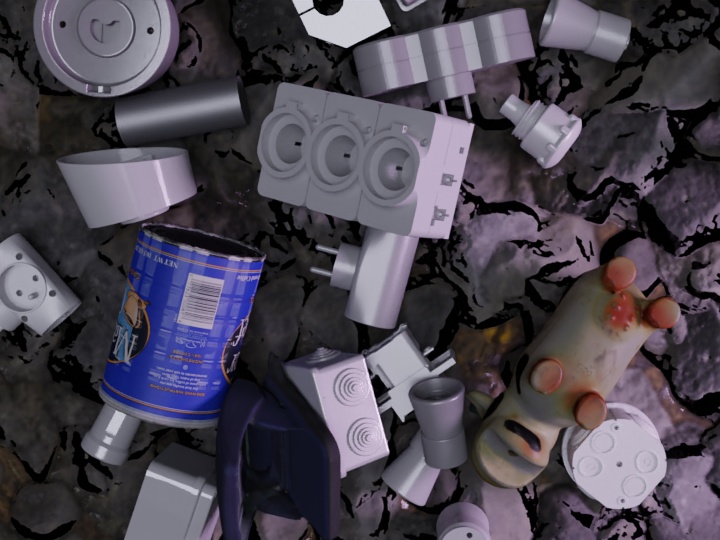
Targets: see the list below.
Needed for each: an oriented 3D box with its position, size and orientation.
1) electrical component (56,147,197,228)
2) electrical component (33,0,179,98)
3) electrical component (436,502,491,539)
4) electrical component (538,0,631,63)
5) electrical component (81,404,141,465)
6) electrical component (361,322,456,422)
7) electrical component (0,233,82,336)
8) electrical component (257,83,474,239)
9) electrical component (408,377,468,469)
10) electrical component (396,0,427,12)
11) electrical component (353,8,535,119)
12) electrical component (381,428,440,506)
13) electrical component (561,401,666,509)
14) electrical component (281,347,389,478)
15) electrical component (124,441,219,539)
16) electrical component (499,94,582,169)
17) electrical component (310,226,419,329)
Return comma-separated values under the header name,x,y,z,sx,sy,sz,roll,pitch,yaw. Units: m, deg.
name,x,y,z,sx,sy,sz,roll,pitch,yaw
electrical component,-0.181,-0.072,0.849,0.099,0.099,0.064,-16,102,6
electrical component,-0.196,-0.190,0.852,0.108,0.060,0.108,1,97,4
electrical component,0.086,0.221,0.887,0.045,0.055,0.045,0,97,4
electrical component,0.177,-0.187,0.839,0.065,0.044,0.044,17,98,-3
electrical component,-0.207,0.134,0.905,0.040,0.040,0.046,27,92,0
electrical component,0.036,0.082,0.880,0.081,0.042,0.063,-35,94,7
electrical component,-0.286,0.024,0.893,0.079,0.044,0.077,-41,93,7
electrical component,-0.001,-0.084,0.816,0.150,0.062,0.089,18,99,35
electrical component,0.064,0.122,0.843,0.044,0.044,0.065,-8,110,5
electrical component,0.050,-0.262,0.833,0.100,0.048,0.099,-30,94,7
electrical component,0.069,-0.152,0.844,0.138,0.052,0.073,-12,96,6
electrical component,0.053,0.156,0.889,0.044,0.044,0.065,34,93,-1
electrical component,0.206,0.150,0.873,0.080,0.051,0.080,0,97,4
electrical component,-0.024,0.111,0.861,0.048,0.100,0.099,-17,96,-25
electrical component,-0.153,0.209,0.891,0.057,0.078,0.113,20,98,4
electrical component,0.140,-0.114,0.849,0.062,0.048,0.048,37,98,6
electrical component,0.000,0.000,0.871,0.079,0.044,0.077,15,98,2
